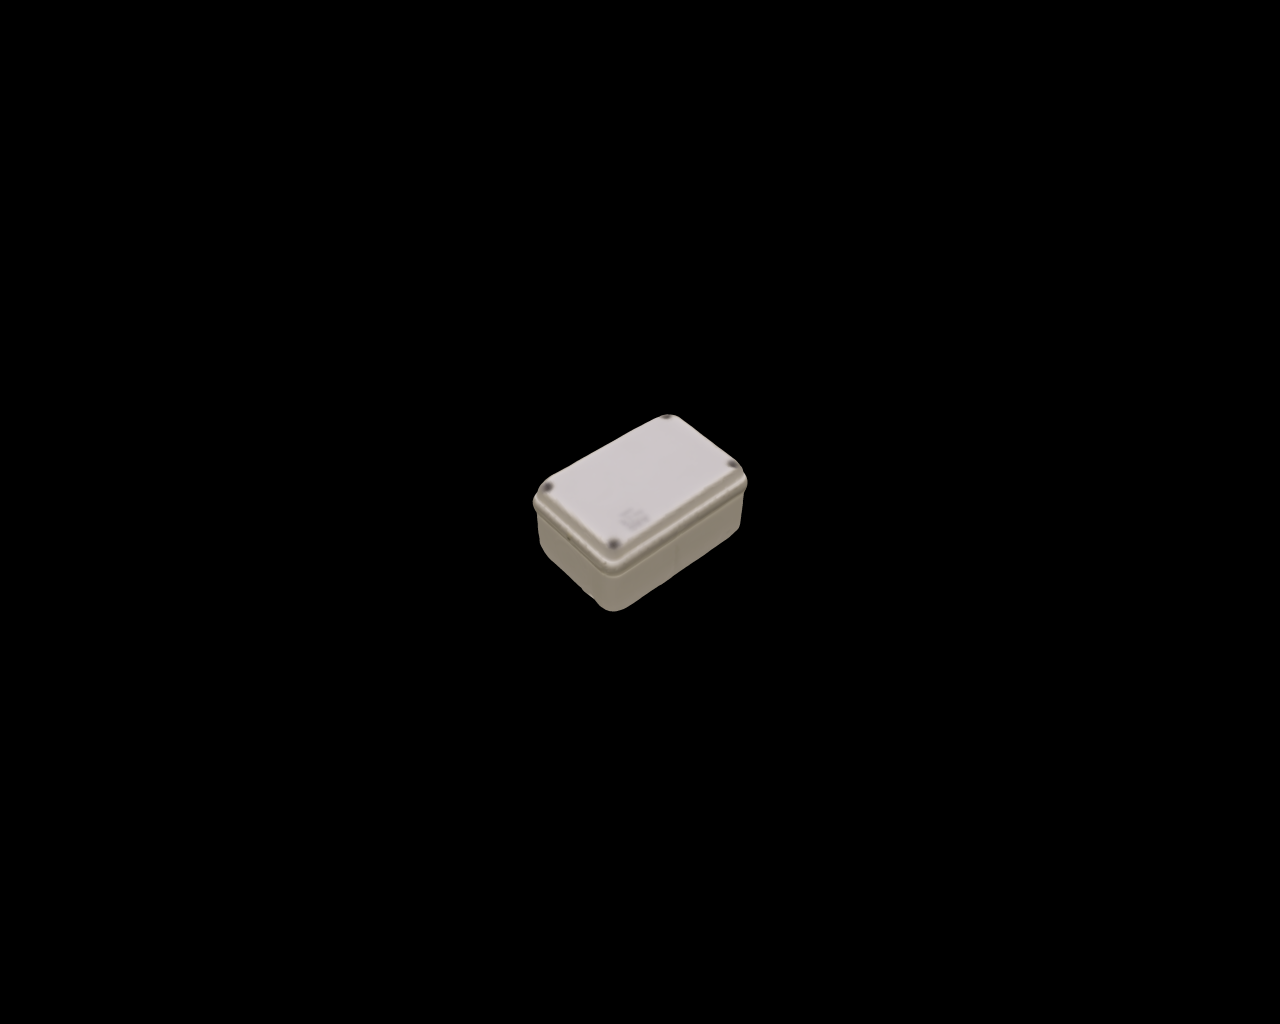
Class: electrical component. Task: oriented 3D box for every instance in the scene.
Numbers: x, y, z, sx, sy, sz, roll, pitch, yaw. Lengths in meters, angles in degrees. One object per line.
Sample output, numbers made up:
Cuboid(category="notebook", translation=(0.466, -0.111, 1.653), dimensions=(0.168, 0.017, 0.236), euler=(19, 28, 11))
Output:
Cuboid(category="electrical component", translation=(0.001, -0.003, 0.650), dimensions=(0.113, 0.057, 0.078), euler=(-32, 54, -27))
